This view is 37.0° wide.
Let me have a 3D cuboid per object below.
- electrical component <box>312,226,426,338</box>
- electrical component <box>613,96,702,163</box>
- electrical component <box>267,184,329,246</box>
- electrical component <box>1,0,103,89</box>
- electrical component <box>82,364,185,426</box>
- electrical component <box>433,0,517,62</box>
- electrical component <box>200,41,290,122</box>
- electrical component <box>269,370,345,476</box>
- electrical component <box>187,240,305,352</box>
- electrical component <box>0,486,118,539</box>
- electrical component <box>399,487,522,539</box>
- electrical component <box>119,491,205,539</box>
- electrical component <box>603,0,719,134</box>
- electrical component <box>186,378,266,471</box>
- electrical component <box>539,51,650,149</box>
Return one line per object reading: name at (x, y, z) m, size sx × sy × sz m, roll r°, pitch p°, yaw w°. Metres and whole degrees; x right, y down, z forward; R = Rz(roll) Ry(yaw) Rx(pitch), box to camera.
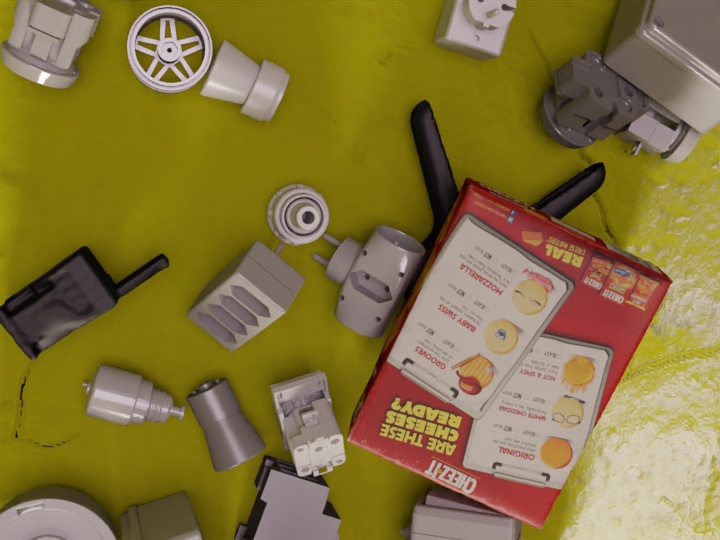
electrical component at (0.000, 0.000, 0.838) m, size 0.079 × 0.043 × 0.077 m, roll 31°, pitch 109°, yaw 12°
electrical component at (0.247, -0.119, 0.882) m, size 0.055 × 0.048 × 0.066 m, roll 27°, pitch 89°, yaw -5°
electrical component at (-0.044, -0.041, 0.819) m, size 0.048 × 0.062 × 0.048 m, roll -1°, pitch 95°, yaw -12°
electrical component at (-0.222, -0.167, 0.768) m, size 0.058 × 0.078 × 0.057 m, roll 23°, pitch 109°, yaw -13°
electrical component at (-0.172, 0.099, 0.816) m, size 0.078 × 0.040 × 0.040 m, roll 17°, pitch 91°, yaw -13°
electrical component at (0.096, -0.202, 0.826) m, size 0.047 × 0.077 × 0.065 m, roll 16°, pitch 92°, yaw -12°
electrical component at (-0.086, -0.141, 0.810) m, size 0.055 × 0.045 × 0.045 m, roll 24°, pitch 90°, yaw -13°
electrical component at (-0.039, 0.120, 0.828) m, size 0.042 × 0.063 × 0.081 m, roll -16°, pitch 140°, yaw -9°
electrical component at (-0.079, 0.008, 0.816) m, size 0.047 × 0.083 × 0.075 m, roll 40°, pitch 48°, yaw -12°
electrical component at (-0.232, 0.214, 0.804) m, size 0.108 × 0.060 × 0.108 m, roll -1°, pitch 95°, yaw -12°
electrical component at (0.079, 0.206, 0.858) m, size 0.096 × 0.062 × 0.061 m, roll 5°, pitch 94°, yaw 14°
electrical component at (-0.137, 0.235, 0.802) m, size 0.056 × 0.109 × 0.108 m, roll -16°, pitch 98°, yaw -13°
electrical component at (0.259, -0.183, 0.850) m, size 0.109 × 0.056 × 0.108 m, roll 32°, pitch 55°, yaw -13°
electrical component at (-0.106, 0.117, 0.832) m, size 0.044 × 0.044 × 0.065 m, roll -26°, pitch 95°, yaw -8°
electrical component at (0.179, -0.132, 0.851) m, size 0.078 × 0.057 × 0.058 m, roll 16°, pitch 58°, yaw -27°
